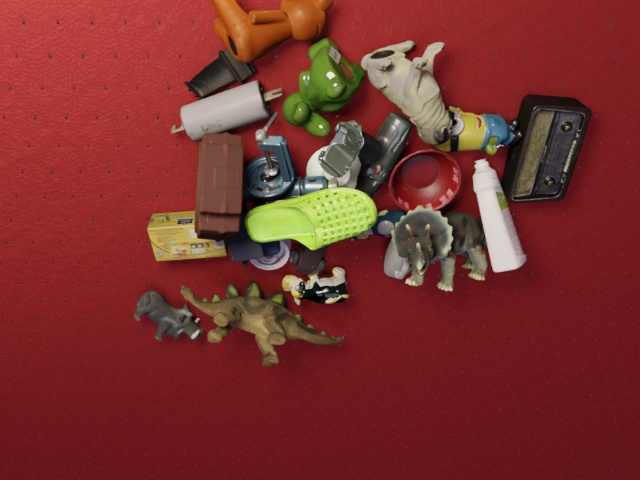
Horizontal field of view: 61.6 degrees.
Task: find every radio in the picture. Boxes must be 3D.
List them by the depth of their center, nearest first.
[{"bbox_3d":[0.486,-0.193,1.165,0.131,0.073,0.229,0,126,-3],"label":"radio"}]

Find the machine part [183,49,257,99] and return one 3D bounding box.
[{"bbox_3d":[-0.199,-0.325,1.058,0.139,0.039,0.084,-25,128,12],"label":"machine part"}]

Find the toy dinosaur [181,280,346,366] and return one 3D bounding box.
[{"bbox_3d":[-0.128,0.202,1.332,0.471,0.199,0.105,27,118,-20],"label":"toy dinosaur"}]

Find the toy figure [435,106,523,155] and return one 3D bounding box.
[{"bbox_3d":[0.327,-0.223,1.133,0.180,0.082,0.089,3,123,-8],"label":"toy figure"}]

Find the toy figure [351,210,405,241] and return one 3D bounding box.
[{"bbox_3d":[0.127,-0.033,1.271,0.155,0.058,0.064,-14,86,8],"label":"toy figure"}]

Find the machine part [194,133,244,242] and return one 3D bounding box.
[{"bbox_3d":[-0.209,-0.103,1.091,0.087,0.201,0.201,2,83,-13],"label":"machine part"}]

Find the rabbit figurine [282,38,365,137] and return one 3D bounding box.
[{"bbox_3d":[-0.005,-0.272,1.052,0.121,0.159,0.170,29,135,-31],"label":"rabbit figurine"}]

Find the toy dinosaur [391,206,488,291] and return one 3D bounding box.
[{"bbox_3d":[0.309,0.001,1.231,0.405,0.131,0.192,-17,113,-37],"label":"toy dinosaur"}]

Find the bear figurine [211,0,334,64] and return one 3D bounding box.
[{"bbox_3d":[-0.083,-0.405,0.975,0.196,0.120,0.132,-31,80,-12],"label":"bear figurine"}]

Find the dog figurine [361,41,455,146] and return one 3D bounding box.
[{"bbox_3d":[0.172,-0.277,1.058,0.121,0.173,0.190,-38,132,-28],"label":"dog figurine"}]

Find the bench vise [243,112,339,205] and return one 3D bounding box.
[{"bbox_3d":[-0.075,-0.140,1.131,0.224,0.129,0.240,7,147,15],"label":"bench vise"}]

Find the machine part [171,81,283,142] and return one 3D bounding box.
[{"bbox_3d":[-0.189,-0.258,1.080,0.243,0.079,0.079,-16,124,7],"label":"machine part"}]

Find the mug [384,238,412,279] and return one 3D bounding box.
[{"bbox_3d":[0.198,0.051,1.307,0.081,0.110,0.107,9,137,-11],"label":"mug"}]

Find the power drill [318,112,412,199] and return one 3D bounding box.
[{"bbox_3d":[0.090,-0.160,1.112,0.207,0.086,0.232,3,125,-50],"label":"power drill"}]

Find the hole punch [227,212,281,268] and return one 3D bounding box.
[{"bbox_3d":[-0.163,-0.008,1.211,0.116,0.092,0.142,-11,93,20],"label":"hole punch"}]

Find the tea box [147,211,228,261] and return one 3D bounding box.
[{"bbox_3d":[-0.304,-0.011,1.253,0.170,0.068,0.098,-2,125,0],"label":"tea box"}]

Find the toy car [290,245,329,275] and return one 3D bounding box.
[{"bbox_3d":[-0.003,-0.004,1.284,0.089,0.053,0.202,14,120,-25],"label":"toy car"}]

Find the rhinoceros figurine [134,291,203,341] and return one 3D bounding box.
[{"bbox_3d":[-0.391,0.200,1.401,0.112,0.073,0.190,-40,117,10],"label":"rhinoceros figurine"}]

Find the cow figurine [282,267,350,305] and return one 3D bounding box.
[{"bbox_3d":[-0.012,0.126,1.349,0.167,0.098,0.068,-5,132,0],"label":"cow figurine"}]
